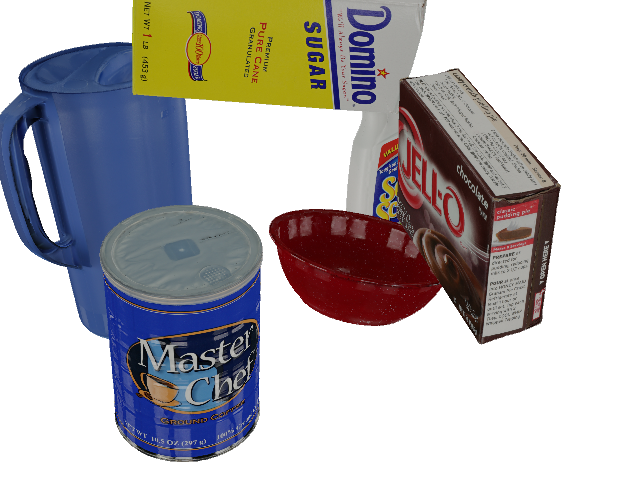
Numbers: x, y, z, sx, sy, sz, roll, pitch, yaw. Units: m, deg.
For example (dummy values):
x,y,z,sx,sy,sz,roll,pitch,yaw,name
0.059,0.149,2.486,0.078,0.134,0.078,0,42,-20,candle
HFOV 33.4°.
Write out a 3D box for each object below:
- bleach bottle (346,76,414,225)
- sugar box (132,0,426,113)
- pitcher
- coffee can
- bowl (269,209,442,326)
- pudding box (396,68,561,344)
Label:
x,y,z,sx,sy,sz,roll,pitch,yaw,name
0.068,-0.066,1.103,0.102,0.251,0.068,-10,22,-16,bleach bottle
-0.028,-0.130,0.670,0.176,0.048,0.093,5,-40,-6,sugar box
-0.178,-0.036,0.908,0.149,0.243,0.145,-5,27,-3,pitcher
-0.091,0.062,0.714,0.103,0.140,0.103,2,35,-1,coffee can
0.032,0.027,0.893,0.162,0.055,0.162,10,19,-4,bowl
0.074,-0.020,0.533,0.039,0.090,0.113,-15,41,-14,pudding box
